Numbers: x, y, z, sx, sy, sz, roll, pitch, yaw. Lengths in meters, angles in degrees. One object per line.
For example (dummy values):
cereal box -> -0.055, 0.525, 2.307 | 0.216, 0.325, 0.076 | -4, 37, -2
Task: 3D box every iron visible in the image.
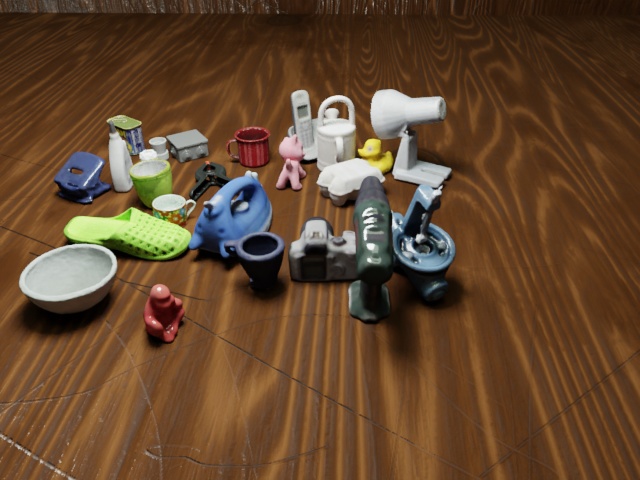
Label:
iron -> -0.173, -0.072, 1.212 | 0.118, 0.141, 0.259 | 13, 37, 19

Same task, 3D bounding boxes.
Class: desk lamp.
desk lamp -> 0.228, -0.260, 1.417 | 0.202, 0.214, 0.118 | 17, 38, 24

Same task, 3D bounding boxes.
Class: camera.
camera -> 0.010, 0.004, 1.135 | 0.143, 0.101, 0.136 | -1, 34, 0

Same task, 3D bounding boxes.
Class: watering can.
watering can -> 0.038, -0.277, 1.462 | 0.101, 0.194, 0.172 | -17, 38, -23

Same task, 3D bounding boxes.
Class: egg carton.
egg carton -> 0.074, -0.141, 1.373 | 0.151, 0.069, 0.107 | -20, 39, -26

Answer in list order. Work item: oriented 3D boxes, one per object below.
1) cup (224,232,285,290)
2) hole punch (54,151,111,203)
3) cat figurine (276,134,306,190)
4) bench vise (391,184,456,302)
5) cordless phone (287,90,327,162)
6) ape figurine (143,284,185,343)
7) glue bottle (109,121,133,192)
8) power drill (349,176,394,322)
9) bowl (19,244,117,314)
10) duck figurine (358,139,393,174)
cup -> -0.123, 0.044, 1.083 | 0.117, 0.095, 0.092 | 6, 35, 10
hole punch -> -0.574, -0.152, 1.378 | 0.108, 0.091, 0.101 | 15, 38, 22
cat figurine -> -0.072, -0.203, 1.422 | 0.067, 0.118, 0.128 | 2, 35, 4
bench vise -> 0.163, -0.018, 1.059 | 0.122, 0.220, 0.206 | -28, 43, -33
cordless phone -> -0.017, -0.312, 1.522 | 0.148, 0.185, 0.093 | -26, 42, -32
ape figurine -> -0.270, 0.118, 0.980 | 0.078, 0.092, 0.075 | -29, 44, -35
glue bottle -> -0.486, -0.206, 1.384 | 0.037, 0.173, 0.078 | 0, 34, 1
power drill -> 0.089, 0.026, 1.006 | 0.075, 0.209, 0.229 | 0, 34, 1
bowl -> -0.451, 0.082, 1.049 | 0.167, 0.075, 0.167 | 0, 34, 0
duck figurine -> 0.140, -0.218, 1.470 | 0.105, 0.086, 0.077 | -14, 37, -19
